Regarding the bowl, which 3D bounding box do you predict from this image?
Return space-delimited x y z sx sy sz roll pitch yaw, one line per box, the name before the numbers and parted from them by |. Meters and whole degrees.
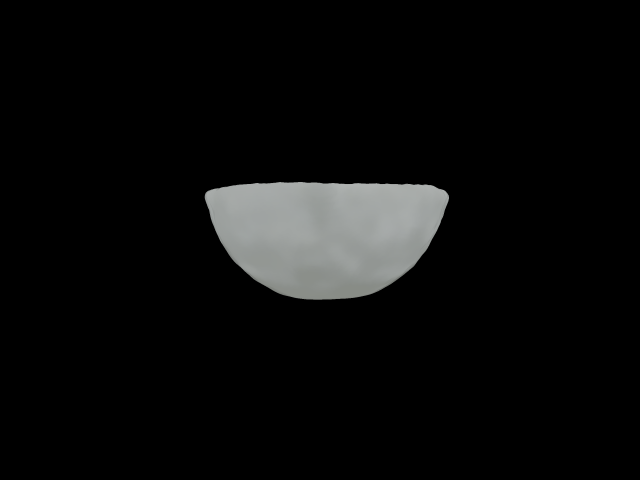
bowl | 0.004 0.001 0.400 0.167 0.075 0.167 0 2 0
